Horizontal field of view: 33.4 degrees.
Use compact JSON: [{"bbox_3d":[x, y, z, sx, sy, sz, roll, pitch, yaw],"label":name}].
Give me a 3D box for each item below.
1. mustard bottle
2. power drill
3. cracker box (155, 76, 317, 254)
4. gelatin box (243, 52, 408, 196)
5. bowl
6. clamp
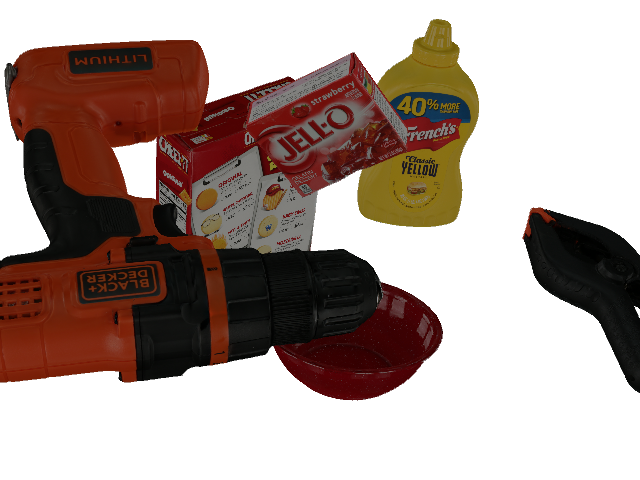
[{"bbox_3d":[0.092,-0.106,0.965,0.096,0.192,0.058,5,31,-5],"label":"mustard bottle"},{"bbox_3d":[-0.077,-0.020,0.515,0.184,0.188,0.057,-5,-42,-14],"label":"power drill"},{"bbox_3d":[-0.083,-0.041,1.073,0.163,0.214,0.072,-24,47,-33],"label":"cracker box"},{"bbox_3d":[0.004,-0.076,0.724,0.089,0.030,0.073,-22,-53,25],"label":"gelatin box"},{"bbox_3d":[0.025,0.093,0.948,0.162,0.055,0.162,4,27,-2],"label":"bowl"},{"bbox_3d":[0.214,0.032,0.736,0.120,0.039,0.172,-8,43,-30],"label":"clamp"}]
